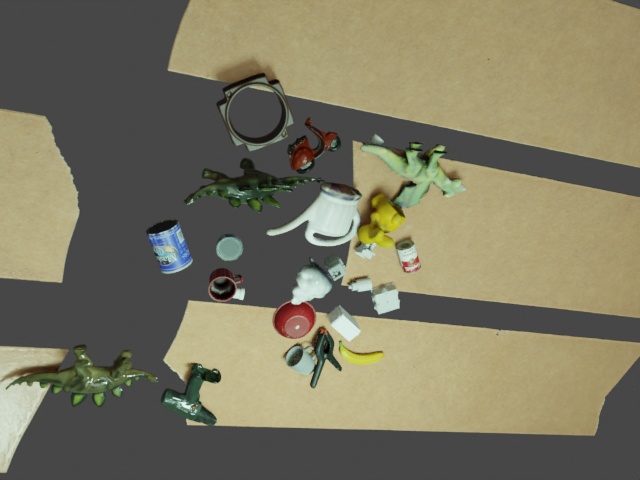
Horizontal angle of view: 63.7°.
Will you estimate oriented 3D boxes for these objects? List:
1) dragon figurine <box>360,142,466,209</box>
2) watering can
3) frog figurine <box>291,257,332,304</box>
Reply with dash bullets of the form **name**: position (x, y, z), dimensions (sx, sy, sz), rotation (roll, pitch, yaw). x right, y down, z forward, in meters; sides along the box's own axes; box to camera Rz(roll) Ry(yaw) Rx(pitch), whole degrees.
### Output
- **dragon figurine**: position (0.306, -0.207, 1.726), dimensions (0.410, 0.125, 0.238), rotation (1, 119, -14)
- **watering can**: position (0.005, -0.084, 1.674), dimensions (0.347, 0.105, 0.221), rotation (6, 112, -36)
- **frog figurine**: position (-0.040, 0.160, 1.768), dimensions (0.160, 0.124, 0.135), rotation (-48, 134, -5)
